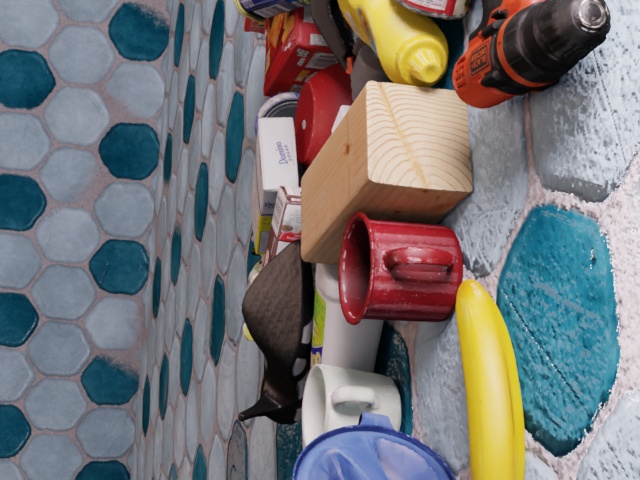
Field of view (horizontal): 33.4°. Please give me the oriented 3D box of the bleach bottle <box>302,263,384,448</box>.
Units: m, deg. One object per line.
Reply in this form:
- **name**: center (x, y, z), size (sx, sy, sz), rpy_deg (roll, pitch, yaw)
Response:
- **bleach bottle**: center (0.019, 0.146, 1.067), size (0.102, 0.068, 0.251), rpy_deg (-116, 31, -69)

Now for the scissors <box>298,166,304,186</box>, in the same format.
- **scissors**: center (-0.027, -0.143, 1.390), size (0.096, 0.016, 0.202), rpy_deg (-109, 27, -51)

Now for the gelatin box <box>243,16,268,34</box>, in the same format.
- **gelatin box**: center (-0.076, -0.312, 1.313), size (0.073, 0.030, 0.089), rpy_deg (111, 159, -54)

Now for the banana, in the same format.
- **banana**: center (0.118, 0.117, 0.758), size (0.070, 0.037, 0.198), rpy_deg (135, 137, -67)

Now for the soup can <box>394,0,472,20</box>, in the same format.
- **soup can**: center (0.100, -0.236, 0.849), size (0.068, 0.068, 0.102), rpy_deg (-107, 26, -53)

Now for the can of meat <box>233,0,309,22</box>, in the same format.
- **can of meat**: center (-0.045, -0.302, 1.185), size (0.084, 0.057, 0.102), rpy_deg (-5, 76, 43)

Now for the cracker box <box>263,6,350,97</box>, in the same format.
- **cracker box**: center (-0.019, -0.297, 1.290), size (0.164, 0.072, 0.213), rpy_deg (141, 131, -69)

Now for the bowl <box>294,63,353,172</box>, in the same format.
- **bowl**: center (0.008, -0.128, 1.185), size (0.162, 0.055, 0.162), rpy_deg (-176, 90, -75)

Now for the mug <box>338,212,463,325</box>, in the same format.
- **mug**: center (0.070, 0.023, 0.871), size (0.117, 0.081, 0.093), rpy_deg (137, 135, -69)

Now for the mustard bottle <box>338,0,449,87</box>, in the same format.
- **mustard bottle**: center (0.067, -0.180, 0.930), size (0.096, 0.058, 0.192), rpy_deg (57, -174, -32)

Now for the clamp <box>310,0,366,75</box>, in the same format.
- **clamp**: center (0.038, -0.273, 1.063), size (0.165, 0.036, 0.210), rpy_deg (-2, 104, 33)

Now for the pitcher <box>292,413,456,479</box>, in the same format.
- **pitcher**: center (0.028, 0.275, 0.901), size (0.145, 0.149, 0.243), rpy_deg (38, 134, 31)

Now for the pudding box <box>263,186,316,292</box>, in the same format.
- **pudding box**: center (-0.008, 0.001, 1.144), size (0.039, 0.090, 0.114), rpy_deg (-111, 29, -56)

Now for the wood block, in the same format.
- **wood block**: center (0.051, -0.050, 0.944), size (0.206, 0.090, 0.091), rpy_deg (130, 142, -66)

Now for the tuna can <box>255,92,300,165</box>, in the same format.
- **tuna can**: center (-0.036, -0.134, 1.287), size (0.034, 0.086, 0.086), rpy_deg (-115, 32, -63)

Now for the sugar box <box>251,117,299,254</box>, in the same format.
- **sugar box**: center (-0.053, -0.059, 1.238), size (0.176, 0.048, 0.093), rpy_deg (109, 157, -65)

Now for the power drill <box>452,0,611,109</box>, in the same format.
- **power drill**: center (0.138, -0.193, 0.718), size (0.185, 0.057, 0.187), rpy_deg (162, 111, -74)
